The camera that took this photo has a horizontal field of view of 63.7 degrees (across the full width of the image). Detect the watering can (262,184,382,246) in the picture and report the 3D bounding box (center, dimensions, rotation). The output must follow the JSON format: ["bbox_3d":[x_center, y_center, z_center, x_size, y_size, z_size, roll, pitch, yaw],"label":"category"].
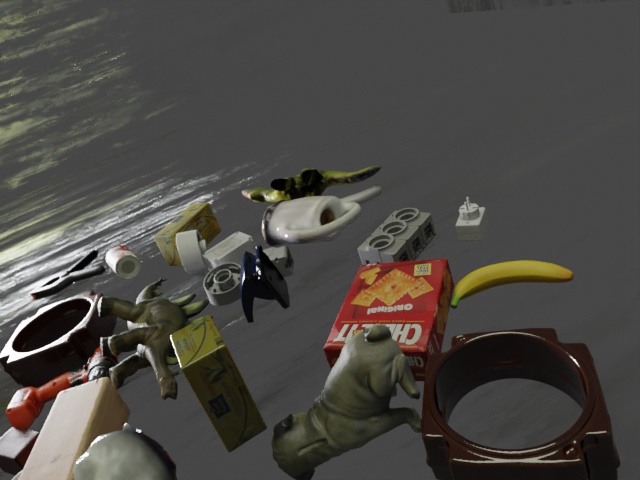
[{"bbox_3d":[0.004,-0.062,1.229,0.224,0.103,0.353,-3,19,30],"label":"watering can"}]

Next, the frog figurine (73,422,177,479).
[{"bbox_3d":[-0.265,0.329,0.650,0.121,0.136,0.162,-17,20,46],"label":"frog figurine"}]

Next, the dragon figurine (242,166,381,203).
[{"bbox_3d":[-0.028,-0.162,1.430,0.409,0.120,0.247,-14,20,10],"label":"dragon figurine"}]
